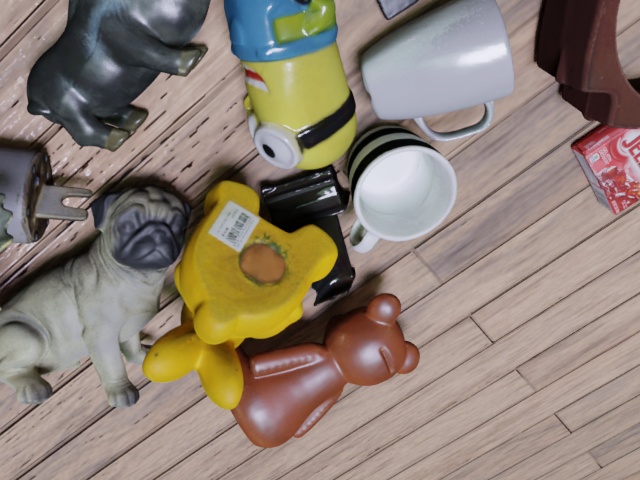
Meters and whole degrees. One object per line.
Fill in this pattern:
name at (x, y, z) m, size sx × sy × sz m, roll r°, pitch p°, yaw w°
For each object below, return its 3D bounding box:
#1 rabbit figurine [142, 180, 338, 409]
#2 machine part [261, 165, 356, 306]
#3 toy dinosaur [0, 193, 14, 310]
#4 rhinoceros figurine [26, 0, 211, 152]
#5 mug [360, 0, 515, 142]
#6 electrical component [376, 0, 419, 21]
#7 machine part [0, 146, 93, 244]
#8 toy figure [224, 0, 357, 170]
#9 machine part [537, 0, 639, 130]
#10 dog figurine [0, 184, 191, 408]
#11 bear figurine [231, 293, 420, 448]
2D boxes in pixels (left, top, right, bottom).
rabbit figurine at (-0.076, 0.060, 0.470) m, size 0.122 × 0.162 × 0.173 m, roll 25°, pitch 150°, yaw -14°
machine part at (-0.001, -0.002, 0.513) m, size 0.084 × 0.039 × 0.138 m, roll -19°, pitch 122°, yaw -3°
toy dinosaur at (-0.323, -0.073, 0.275) m, size 0.131 × 0.192 × 0.404 m, roll -31°, pitch 102°, yaw 11°
rhinoceros figurine at (-0.136, -0.154, 0.378) m, size 0.112 × 0.073 × 0.190 m, roll 36°, pitch 112°, yaw -16°
mug at (0.091, -0.129, 0.429) m, size 0.107 × 0.081 × 0.109 m, roll -14°, pitch 130°, yaw 12°
electrical component at (0.036, -0.212, 0.380) m, size 0.075 × 0.048 × 0.119 m, roll -27°, pitch 121°, yaw 9°
machine part at (-0.305, -0.041, 0.412) m, size 0.243 × 0.079 × 0.079 m, roll 5°, pitch 121°, yaw -12°
toy figure at (-0.020, -0.136, 0.399) m, size 0.089 × 0.082 × 0.179 m, roll -8°, pitch 121°, yaw -2°
machine part at (0.284, -0.194, 0.411) m, size 0.201 × 0.087 × 0.201 m, roll -6°, pitch 121°, yaw -7°
dog figurine at (-0.212, 0.032, 0.475) m, size 0.172 × 0.121 × 0.190 m, roll 6°, pitch 107°, yaw -17°
bear figurine at (-0.006, 0.120, 0.561) m, size 0.196 × 0.132 × 0.120 m, roll -34°, pitch 124°, yaw -9°
